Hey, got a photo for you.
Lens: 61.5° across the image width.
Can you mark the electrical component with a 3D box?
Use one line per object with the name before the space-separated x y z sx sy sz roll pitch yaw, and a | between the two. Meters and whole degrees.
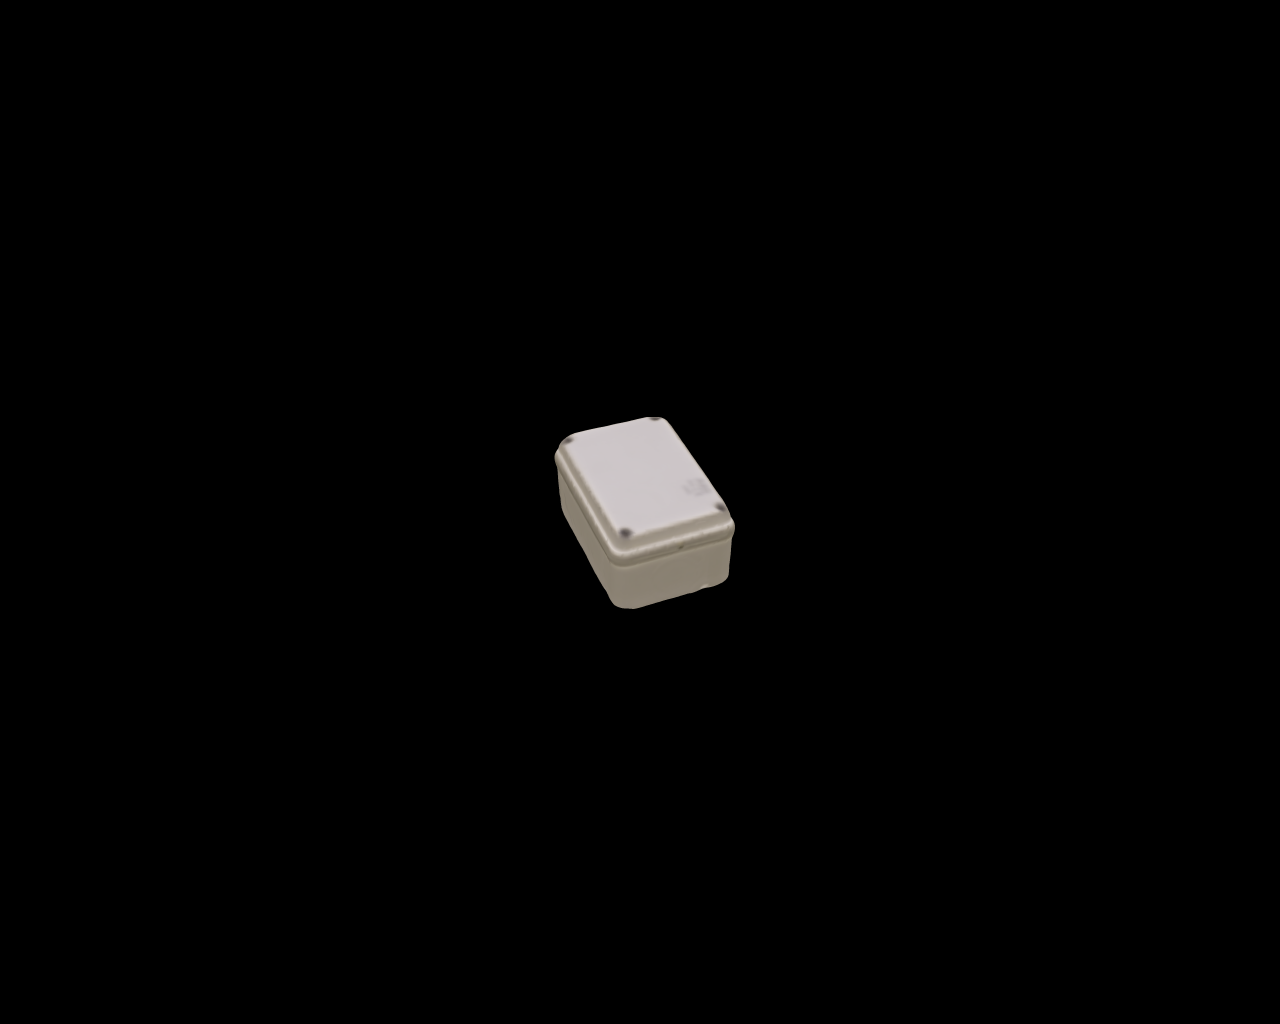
electrical component | 0.001 -0.003 0.650 0.078 0.057 0.113 -14 42 -16
